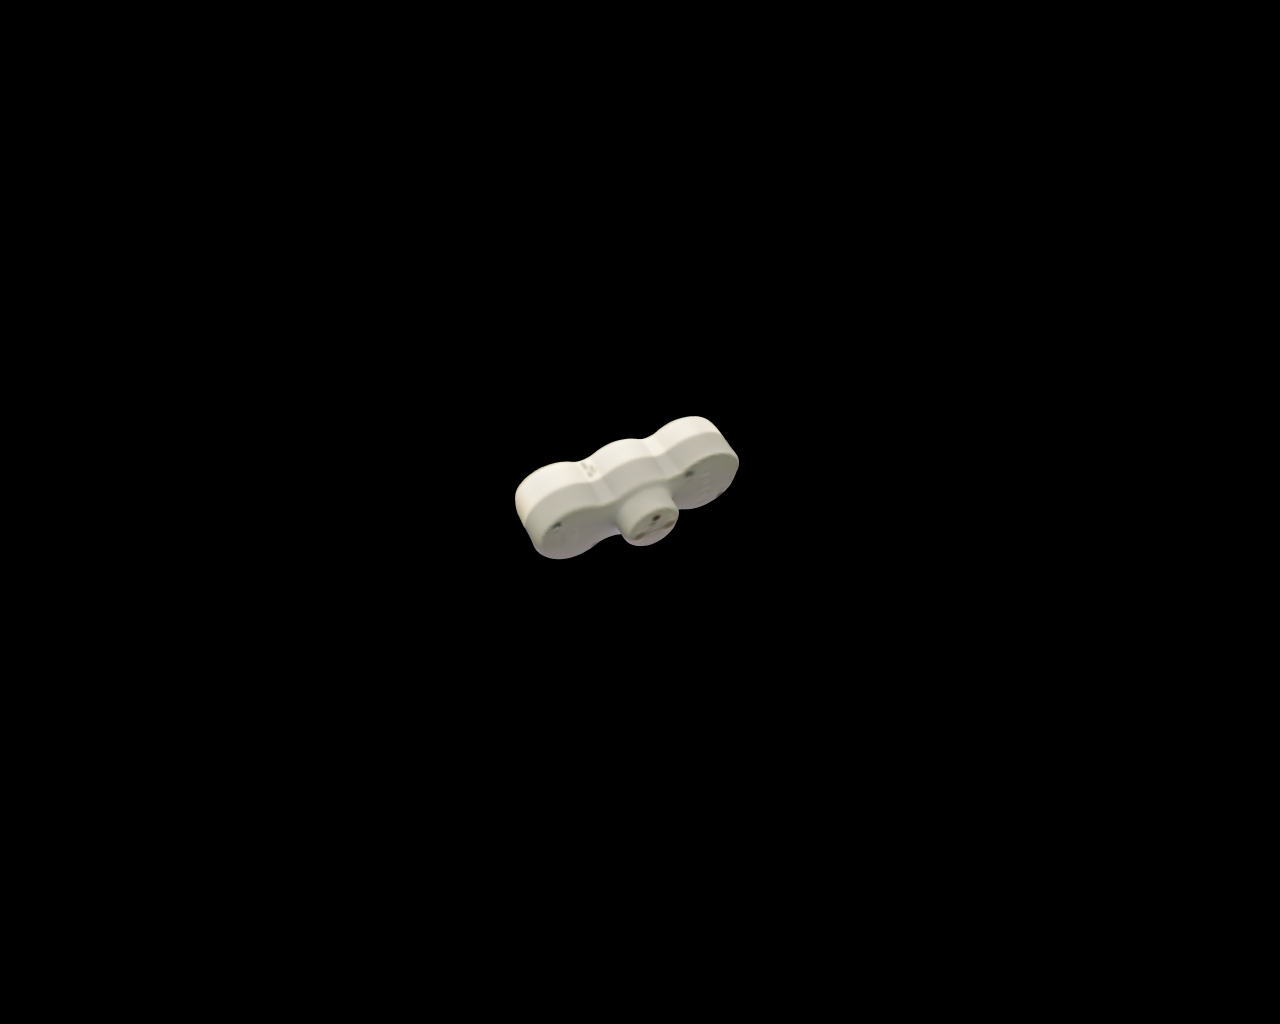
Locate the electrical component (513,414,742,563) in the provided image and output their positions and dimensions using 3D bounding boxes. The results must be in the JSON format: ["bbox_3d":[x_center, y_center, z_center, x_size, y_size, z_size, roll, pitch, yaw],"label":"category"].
[{"bbox_3d":[0.001,-0.003,0.650,0.138,0.074,0.052,-21,-34,-15],"label":"electrical component"}]
